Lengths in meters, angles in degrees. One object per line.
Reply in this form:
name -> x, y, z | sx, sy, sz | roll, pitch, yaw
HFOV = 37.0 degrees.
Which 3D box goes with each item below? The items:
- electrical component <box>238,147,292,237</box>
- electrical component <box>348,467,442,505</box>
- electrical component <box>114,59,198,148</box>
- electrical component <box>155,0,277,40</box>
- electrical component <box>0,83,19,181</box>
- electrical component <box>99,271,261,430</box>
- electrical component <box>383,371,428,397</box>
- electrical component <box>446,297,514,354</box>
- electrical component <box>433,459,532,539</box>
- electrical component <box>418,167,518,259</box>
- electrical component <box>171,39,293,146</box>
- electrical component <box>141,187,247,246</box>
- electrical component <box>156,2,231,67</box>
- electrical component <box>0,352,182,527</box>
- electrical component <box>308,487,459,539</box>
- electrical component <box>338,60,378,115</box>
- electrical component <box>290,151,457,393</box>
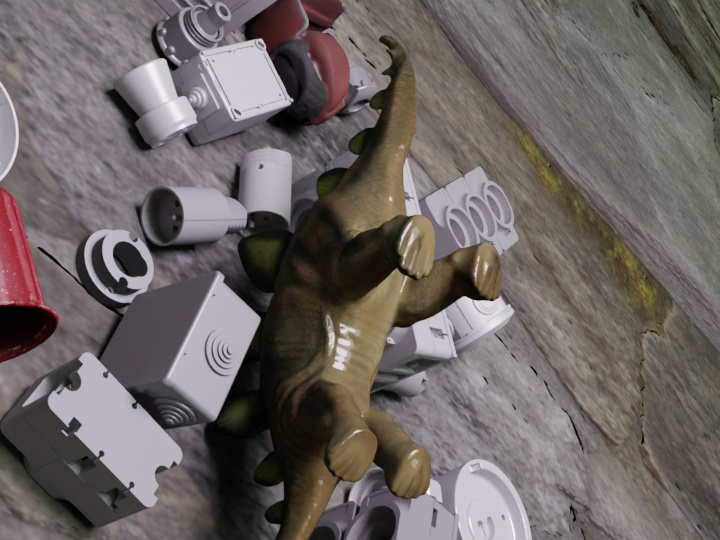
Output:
electrical component -> -0.079, -0.068, 0.891 | 0.043, 0.043, 0.081 | 32, 44, -39
electrical component -> 0.028, 0.187, 0.847 | 0.057, 0.058, 0.078 | 30, 45, -45
electrical component -> -0.156, -0.127, 0.824 | 0.055, 0.045, 0.045 | 61, 33, -4
electrical component -> -0.112, -0.252, 0.909 | 0.078, 0.113, 0.057 | 45, 40, -25
electrical component -> -0.261, -0.086, 0.653 | 0.099, 0.064, 0.099 | 18, 67, -51
electrical component -> -0.120, 0.056, 0.694 | 0.048, 0.100, 0.099 | 47, 47, -30
electrical component -> 0.033, 0.089, 0.941 | 0.046, 0.040, 0.040 | 32, 44, -48
electrical component -> 0.103, 0.044, 1.033 | 0.051, 0.080, 0.080 | 58, 33, 2
electrical component -> 0.090, 0.220, 0.906 | 0.108, 0.060, 0.108 | 33, 43, -38
electrical component -> 0.100, -0.042, 1.104 | 0.089, 0.062, 0.150 | 61, 33, -3
electrical component -> -0.115, -0.143, 0.882 | 0.096, 0.061, 0.061 | -30, 94, -53
electrical component -> -0.121, -0.041, 0.812 | 0.081, 0.043, 0.043 | -5, 72, -56
electrical component -> -0.134, -0.198, 0.887 | 0.048, 0.062, 0.048 | 33, 43, -38
electrical component -> -0.162, 0.103, 0.643 | 0.089, 0.056, 0.050 | 51, 35, -18
electrical component -> -0.002, 0.241, 0.722 | 0.060, 0.105, 0.186 | 44, 37, -27
electrical component -> -0.014, -0.188, 1.065 | 0.048, 0.048, 0.062 | -7, 66, -56
electrical component -> 0.000, 0.000, 0.895 | 0.060, 0.105, 0.186 | 14, 57, -50
